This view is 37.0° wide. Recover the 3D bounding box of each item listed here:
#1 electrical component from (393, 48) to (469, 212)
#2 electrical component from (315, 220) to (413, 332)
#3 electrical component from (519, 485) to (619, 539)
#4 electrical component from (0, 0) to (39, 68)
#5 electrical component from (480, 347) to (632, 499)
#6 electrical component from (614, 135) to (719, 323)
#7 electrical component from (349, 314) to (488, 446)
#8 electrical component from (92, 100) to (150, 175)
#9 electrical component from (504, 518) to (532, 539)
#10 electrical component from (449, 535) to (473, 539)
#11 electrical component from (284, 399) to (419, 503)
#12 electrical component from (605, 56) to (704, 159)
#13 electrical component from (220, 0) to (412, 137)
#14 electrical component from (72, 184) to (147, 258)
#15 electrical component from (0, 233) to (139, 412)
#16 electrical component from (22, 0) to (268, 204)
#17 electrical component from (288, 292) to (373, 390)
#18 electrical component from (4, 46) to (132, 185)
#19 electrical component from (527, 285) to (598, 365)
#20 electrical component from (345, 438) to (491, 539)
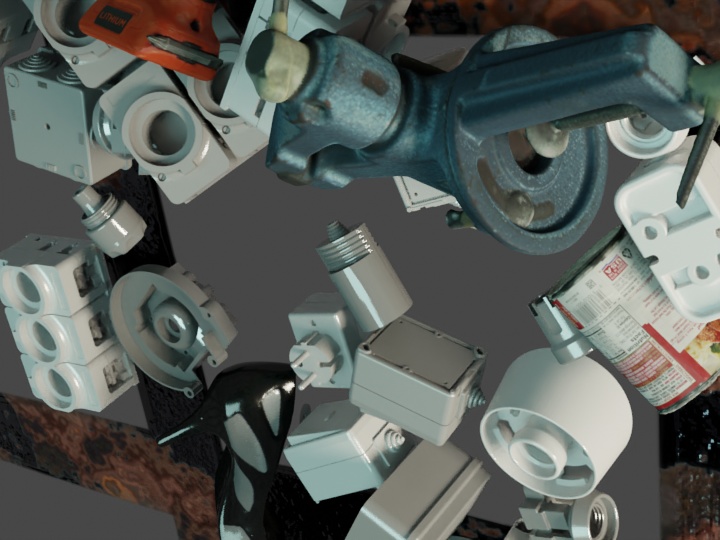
[{"bbox_3d":[0.052,-0.085,0.686,0.062,0.061,0.096,-13,115,24],"label":"electrical component"},{"bbox_3d":[0.000,0.000,0.786,0.043,0.043,0.081,-22,103,40],"label":"electrical component"},{"bbox_3d":[0.156,0.184,0.791,0.055,0.048,0.066,-7,113,44],"label":"electrical component"},{"bbox_3d":[-0.334,-0.226,0.843,0.150,0.089,0.061,44,132,4],"label":"electrical component"},{"bbox_3d":[0.137,0.112,0.763,0.099,0.064,0.099,25,142,21],"label":"electrical component"},{"bbox_3d":[0.198,-0.026,0.626,0.054,0.059,0.095,-26,100,41],"label":"electrical component"},{"bbox_3d":[0.048,0.084,0.792,0.096,0.062,0.061,24,128,20],"label":"electrical component"},{"bbox_3d":[-0.165,-0.112,0.818,0.057,0.058,0.078,6,98,36],"label":"electrical component"},{"bbox_3d":[0.142,0.254,0.800,0.109,0.109,0.056,21,124,22],"label":"electrical component"},{"bbox_3d":[0.081,0.282,0.889,0.108,0.060,0.108,16,124,25],"label":"electrical component"},{"bbox_3d":[-0.005,0.137,0.859,0.096,0.062,0.061,-24,102,41],"label":"electrical component"},{"bbox_3d":[0.167,-0.092,0.609,0.048,0.055,0.066,47,132,1],"label":"electrical component"},{"bbox_3d":[-0.005,-0.171,0.644,0.060,0.105,0.186,36,131,10],"label":"electrical component"},{"bbox_3d":[-0.212,-0.044,0.895,0.043,0.043,0.062,-18,123,40],"label":"electrical component"},{"bbox_3d":[-0.274,0.050,0.988,0.089,0.062,0.150,7,120,31],"label":"electrical component"},{"bbox_3d":[-0.138,-0.150,0.742,0.105,0.060,0.186,-36,95,4],"label":"electrical component"},{"bbox_3d":[-0.028,0.062,0.819,0.047,0.077,0.065,-2,115,35],"label":"electrical component"},{"bbox_3d":[-0.236,-0.123,0.867,0.100,0.048,0.099,19,126,23],"label":"electrical component"},{"bbox_3d":[0.138,0.034,0.717,0.040,0.040,0.046,-33,90,42],"label":"electrical component"},{"bbox_3d":[0.043,0.187,0.823,0.057,0.113,0.078,35,131,15],"label":"electrical component"}]
